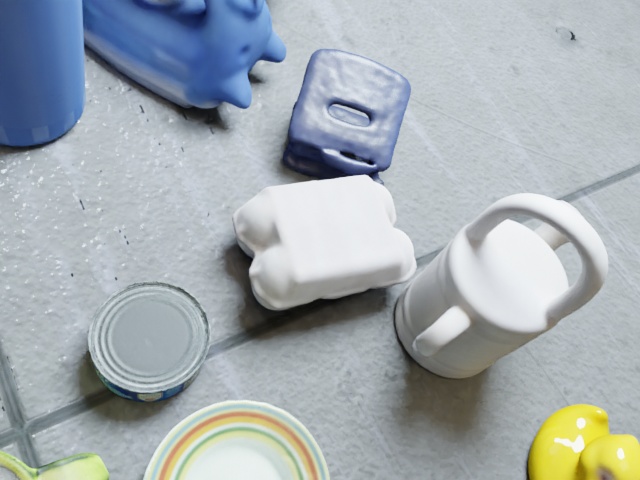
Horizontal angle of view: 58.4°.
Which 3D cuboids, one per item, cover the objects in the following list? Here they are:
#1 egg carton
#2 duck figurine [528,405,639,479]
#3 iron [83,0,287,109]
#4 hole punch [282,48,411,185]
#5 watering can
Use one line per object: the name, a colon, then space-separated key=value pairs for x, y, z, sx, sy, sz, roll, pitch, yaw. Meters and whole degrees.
egg carton: x=0.005 y=0.002 z=0.491 sx=0.151 sy=0.069 sz=0.107 roll=-11 pitch=65 yaw=-23
duck figurine: x=0.220 y=0.177 z=0.453 sx=0.077 sy=0.086 sz=0.105 roll=27 pitch=57 yaw=-2
iron: x=-0.155 y=-0.235 z=0.531 sx=0.258 sy=0.141 sz=0.119 roll=28 pitch=57 yaw=-1
hole punch: x=0.027 y=-0.114 z=0.551 sx=0.109 sy=0.091 sz=0.101 roll=16 pitch=58 yaw=-9
watering can: x=0.143 y=0.027 z=0.448 sx=0.101 sy=0.194 sz=0.173 roll=30 pitch=57 yaw=1
